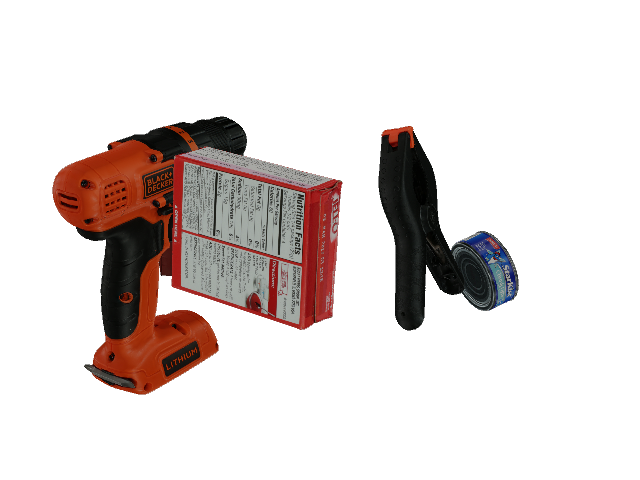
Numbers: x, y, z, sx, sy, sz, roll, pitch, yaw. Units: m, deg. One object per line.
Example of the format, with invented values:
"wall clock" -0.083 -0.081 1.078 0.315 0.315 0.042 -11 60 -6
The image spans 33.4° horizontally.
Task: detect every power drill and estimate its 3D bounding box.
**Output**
"power drill" -0.119 0.007 0.808 0.057 0.188 0.184 14 26 34

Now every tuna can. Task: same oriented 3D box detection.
"tuna can" 0.182 0.035 1.195 0.033 0.086 0.086 -24 9 -20

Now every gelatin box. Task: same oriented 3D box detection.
"gelatin box" -0.033 -0.003 0.540 0.089 0.073 0.030 15 23 30

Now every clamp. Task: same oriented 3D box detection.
"clamp" 0.079 -0.009 0.921 0.039 0.171 0.120 -12 17 25

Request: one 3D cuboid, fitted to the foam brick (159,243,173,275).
"foam brick" -0.130 0.003 1.121 0.078 0.051 0.053 0 24 -11
